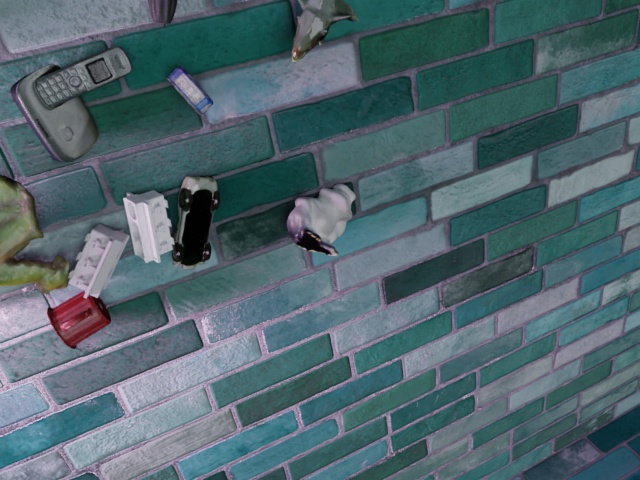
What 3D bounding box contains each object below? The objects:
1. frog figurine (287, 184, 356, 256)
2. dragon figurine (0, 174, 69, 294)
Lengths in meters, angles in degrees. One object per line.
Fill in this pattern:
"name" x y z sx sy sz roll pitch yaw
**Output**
"frog figurine" 0.003 -0.057 1.123 0.136 0.121 0.162 31 63 -26
"dragon figurine" -0.592 -0.012 0.849 0.245 0.123 0.403 -47 130 -13
